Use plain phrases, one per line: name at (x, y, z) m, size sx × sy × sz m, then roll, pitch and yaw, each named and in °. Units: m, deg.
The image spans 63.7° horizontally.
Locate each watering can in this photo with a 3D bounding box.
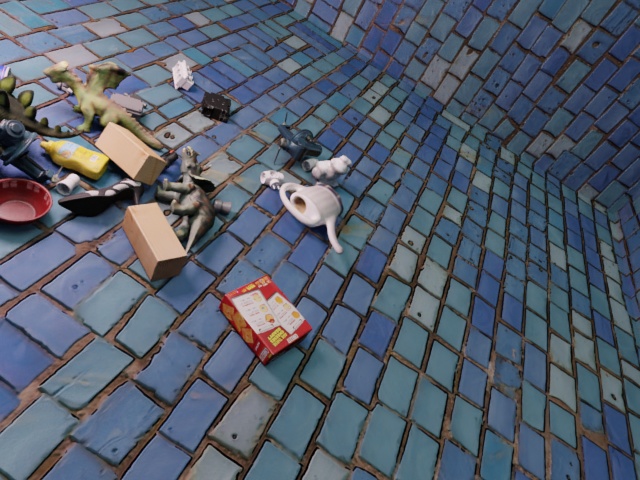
watering can at (0.006, -0.094, 1.859) m, size 0.351 × 0.102 × 0.227 m, roll 45°, pitch 39°, yaw 17°

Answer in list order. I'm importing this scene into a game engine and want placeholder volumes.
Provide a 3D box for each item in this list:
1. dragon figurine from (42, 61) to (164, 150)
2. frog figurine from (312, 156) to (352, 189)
dragon figurine at (-0.691, -0.461, 1.693) m, size 0.409 × 0.238 × 0.125 m, roll 17°, pitch 35°, yaw -15°
frog figurine at (0.047, -0.287, 2.056) m, size 0.137 × 0.156 × 0.125 m, roll 9°, pitch 42°, yaw -27°
